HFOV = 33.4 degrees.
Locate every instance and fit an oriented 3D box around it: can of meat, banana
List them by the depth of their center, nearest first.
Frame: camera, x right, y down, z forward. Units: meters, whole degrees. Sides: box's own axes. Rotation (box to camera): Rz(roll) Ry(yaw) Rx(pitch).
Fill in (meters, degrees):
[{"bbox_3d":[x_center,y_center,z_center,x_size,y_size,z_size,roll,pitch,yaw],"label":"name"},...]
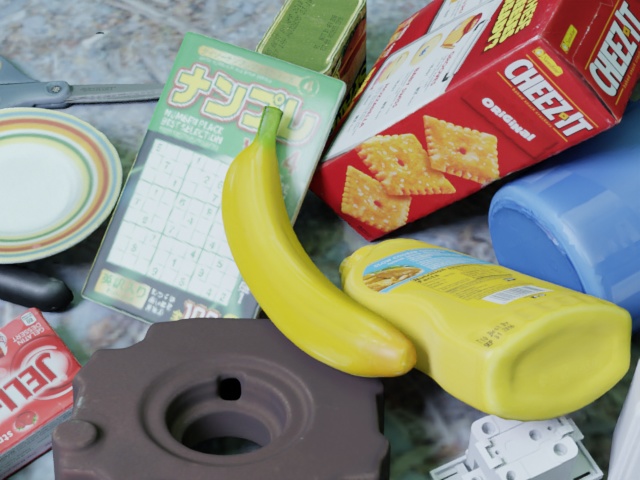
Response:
[{"bbox_3d":[-0.013,0.011,0.578,0.037,0.070,0.198,3,43,-36],"label":"banana"},{"bbox_3d":[-0.004,-0.114,0.720,0.057,0.084,0.102,16,55,15],"label":"can of meat"}]

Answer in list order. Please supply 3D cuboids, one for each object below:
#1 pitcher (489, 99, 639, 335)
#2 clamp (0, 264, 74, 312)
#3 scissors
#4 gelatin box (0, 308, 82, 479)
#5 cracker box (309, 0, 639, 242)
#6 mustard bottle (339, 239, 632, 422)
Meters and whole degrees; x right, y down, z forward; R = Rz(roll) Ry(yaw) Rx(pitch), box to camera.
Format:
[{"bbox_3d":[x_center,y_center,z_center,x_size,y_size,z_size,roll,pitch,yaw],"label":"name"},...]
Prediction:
[{"bbox_3d":[0.219,-0.045,0.625,0.242,0.145,0.149,-28,43,-14],"label":"pitcher"},{"bbox_3d":[-0.261,0.002,0.676,0.209,0.036,0.165,-17,53,-15],"label":"clamp"},{"bbox_3d":[-0.201,-0.118,0.777,0.201,0.016,0.096,-14,53,-7],"label":"scissors"},{"bbox_3d":[-0.178,0.090,0.607,0.089,0.030,0.073,-33,58,-20],"label":"gelatin box"},{"bbox_3d":[0.102,-0.102,0.633,0.072,0.214,0.164,42,56,-16],"label":"cracker box"},{"bbox_3d":[0.068,0.038,0.581,0.096,0.058,0.192,-13,19,-28],"label":"mustard bottle"}]
